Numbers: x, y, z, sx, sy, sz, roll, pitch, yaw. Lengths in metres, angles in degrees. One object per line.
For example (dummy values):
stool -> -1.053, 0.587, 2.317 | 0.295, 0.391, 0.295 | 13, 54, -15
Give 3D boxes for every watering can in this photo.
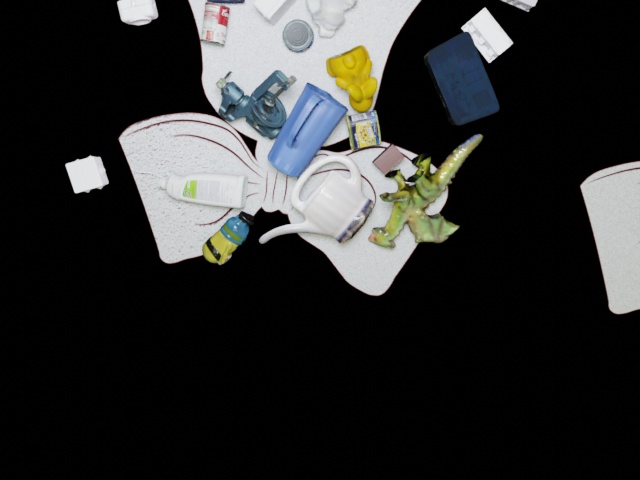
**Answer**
watering can -> 0.004, -0.073, 1.454 | 0.224, 0.105, 0.346 | 39, 98, -4

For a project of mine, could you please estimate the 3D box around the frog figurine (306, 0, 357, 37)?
frog figurine -> 0.033, -0.635, 1.385 | 0.137, 0.125, 0.155 | -12, 135, -3

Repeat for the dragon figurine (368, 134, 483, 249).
dragon figurine -> 0.310, -0.105, 1.452 | 0.409, 0.124, 0.239 | -27, 114, 9
